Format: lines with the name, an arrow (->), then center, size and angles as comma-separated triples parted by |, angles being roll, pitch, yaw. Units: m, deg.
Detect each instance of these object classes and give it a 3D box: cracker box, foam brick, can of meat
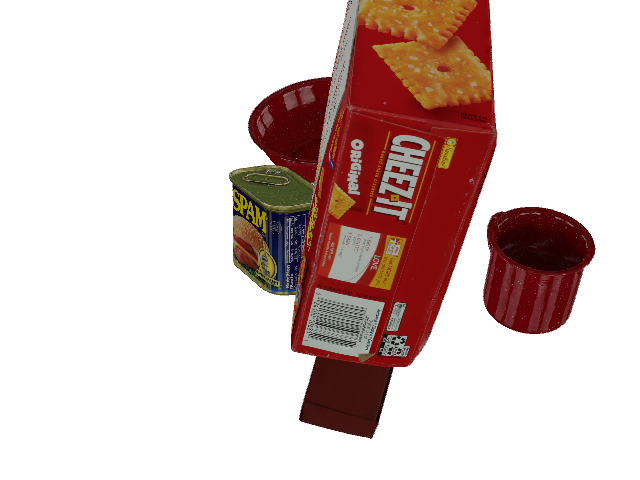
cracker box -> 0.039, -0.067, 0.557 | 0.072, 0.213, 0.164 | 10, -45, -2
foam brick -> 0.022, 0.085, 0.708 | 0.051, 0.078, 0.053 | 16, -22, 3
can of meat -> -0.038, -0.009, 0.914 | 0.057, 0.084, 0.102 | -11, 26, -26

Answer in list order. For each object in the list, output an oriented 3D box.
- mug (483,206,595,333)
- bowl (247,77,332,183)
mug -> 0.186, 0.022, 0.967 | 0.093, 0.081, 0.117 | -17, 44, -23
bowl -> 0.007, -0.106, 1.110 | 0.162, 0.055, 0.162 | -4, 39, 3
